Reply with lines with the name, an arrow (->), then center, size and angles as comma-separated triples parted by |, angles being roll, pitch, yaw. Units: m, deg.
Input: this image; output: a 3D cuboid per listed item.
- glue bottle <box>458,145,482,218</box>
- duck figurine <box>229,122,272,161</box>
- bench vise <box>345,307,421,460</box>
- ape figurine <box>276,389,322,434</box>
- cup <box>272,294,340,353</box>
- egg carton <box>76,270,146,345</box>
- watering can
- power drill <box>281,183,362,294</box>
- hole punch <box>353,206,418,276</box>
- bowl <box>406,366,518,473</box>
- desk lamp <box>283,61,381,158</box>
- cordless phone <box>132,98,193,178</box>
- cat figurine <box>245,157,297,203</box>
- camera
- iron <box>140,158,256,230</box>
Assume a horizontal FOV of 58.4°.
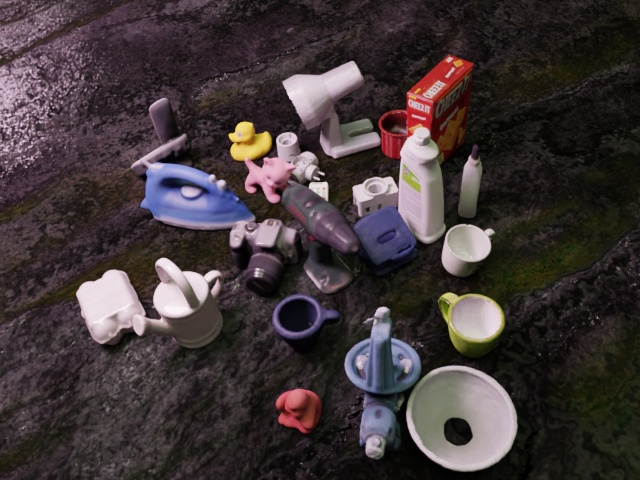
glue bottle -> 0.309, -0.127, 1.166 | 0.037, 0.173, 0.078 | 8, 52, 13
duck figurine -> -0.170, -0.246, 1.380 | 0.104, 0.086, 0.077 | -18, 51, -7
bench vise -> 0.105, 0.216, 0.877 | 0.121, 0.220, 0.207 | -11, 50, -2
ape figurine -> -0.034, 0.272, 0.931 | 0.076, 0.092, 0.077 | -25, 52, -14
cup -> -0.020, 0.157, 1.023 | 0.117, 0.095, 0.091 | -5, 50, 3
egg carton -> -0.405, 0.129, 1.109 | 0.107, 0.069, 0.150 | -29, 53, -16
watering can -> -0.249, 0.111, 1.024 | 0.100, 0.194, 0.173 | 16, 54, 20
power drill -> 0.010, 0.004, 1.072 | 0.076, 0.209, 0.229 | -30, 53, -17
hole punch -> 0.131, 0.000, 1.136 | 0.109, 0.091, 0.100 | -28, 53, -16
bowl -> 0.218, 0.289, 0.898 | 0.167, 0.075, 0.167 | -3, 50, 4
desk lamp -> 0.028, -0.301, 1.318 | 0.203, 0.214, 0.117 | -17, 51, -7
cordless phone -> -0.382, -0.233, 1.330 | 0.094, 0.185, 0.148 | 35, 62, 30
cat figurine -> -0.113, -0.149, 1.272 | 0.127, 0.118, 0.067 | 23, 57, 24
camera -> -0.118, 0.030, 1.136 | 0.143, 0.101, 0.137 | 6, 52, 12
iron -> -0.268, -0.108, 1.241 | 0.257, 0.142, 0.119 | 10, 53, 15
